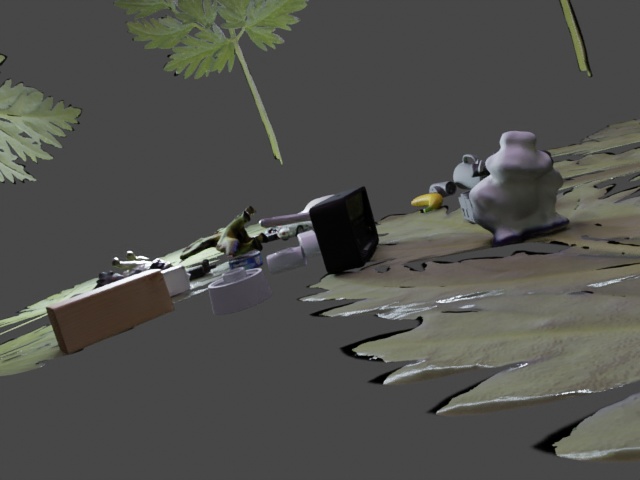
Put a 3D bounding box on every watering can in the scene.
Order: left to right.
[{"bbox_3d":[0.005,-0.080,1.582,0.350,0.104,0.223,-14,4,-44],"label":"watering can"}]

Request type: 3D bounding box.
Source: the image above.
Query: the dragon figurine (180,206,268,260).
[{"bbox_3d":[-0.291,0.014,1.482,0.241,0.121,0.414,-23,9,13],"label":"dragon figurine"}]

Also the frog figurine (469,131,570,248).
[{"bbox_3d":[0.294,-0.084,0.784,0.136,0.159,0.124,-15,4,27],"label":"frog figurine"}]
